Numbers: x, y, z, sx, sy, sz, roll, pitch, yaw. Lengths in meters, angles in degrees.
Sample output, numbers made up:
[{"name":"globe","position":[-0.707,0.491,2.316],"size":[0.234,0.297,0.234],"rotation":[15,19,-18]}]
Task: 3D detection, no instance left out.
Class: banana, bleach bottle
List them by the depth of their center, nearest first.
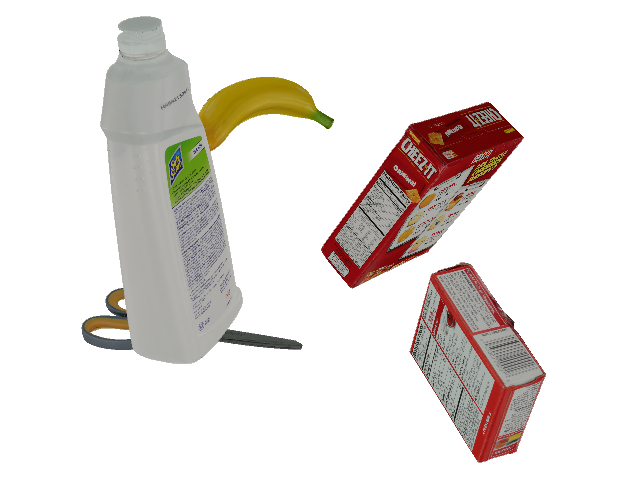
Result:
[{"name":"bleach bottle","position":[-0.109,-0.038,0.764],"size":[0.068,0.251,0.102],"rotation":[8,33,17]},{"name":"banana","position":[-0.064,-0.129,1.046],"size":[0.070,0.037,0.197],"rotation":[42,36,23]}]

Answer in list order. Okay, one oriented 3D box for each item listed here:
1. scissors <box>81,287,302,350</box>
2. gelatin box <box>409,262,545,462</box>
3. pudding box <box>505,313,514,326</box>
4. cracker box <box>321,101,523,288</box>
[{"name":"scissors","position":[-0.122,0.075,1.009],"size":[0.201,0.016,0.096],"rotation":[-1,33,-8]},{"name":"gelatin box","position":[0.088,0.069,0.611],"size":[0.030,0.073,0.089],"rotation":[-13,49,-19]},{"name":"pudding box","position":[0.121,0.091,0.864],"size":[0.039,0.090,0.113],"rotation":[-4,13,-10]},{"name":"cracker box","position":[0.114,-0.054,1.238],"size":[0.163,0.072,0.214],"rotation":[-22,-25,-47]}]
